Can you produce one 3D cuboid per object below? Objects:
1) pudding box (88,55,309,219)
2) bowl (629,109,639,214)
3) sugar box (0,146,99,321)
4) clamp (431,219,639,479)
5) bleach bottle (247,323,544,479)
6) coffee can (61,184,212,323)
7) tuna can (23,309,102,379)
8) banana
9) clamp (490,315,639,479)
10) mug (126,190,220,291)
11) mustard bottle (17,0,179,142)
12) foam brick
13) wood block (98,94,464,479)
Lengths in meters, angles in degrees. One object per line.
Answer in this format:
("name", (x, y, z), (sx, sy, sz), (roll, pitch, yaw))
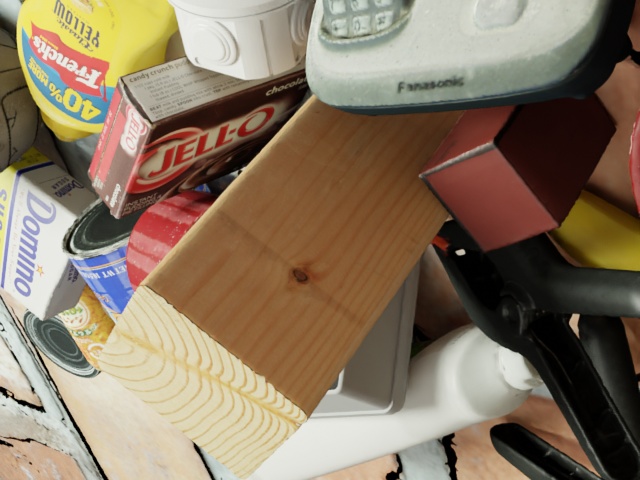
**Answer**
("pudding box", (-0.065, -0.065, 0.583), (0.039, 0.113, 0.090), (54, 146, 12))
("bowl", (0.212, -0.033, 0.425), (0.162, 0.055, 0.162), (20, 130, 25))
("sugar box", (-0.238, -0.030, 0.779), (0.176, 0.048, 0.093), (37, 118, 17))
("clamp", (0.115, 0.028, 0.537), (0.172, 0.039, 0.120), (49, 142, 38))
("bleach bottle", (0.044, 0.104, 0.680), (0.251, 0.102, 0.068), (-26, 94, 50))
("coffee can", (-0.092, 0.032, 0.718), (0.103, 0.102, 0.140), (-4, 126, 42))
("tuna can", (-0.215, 0.080, 0.926), (0.086, 0.033, 0.086), (23, 141, 20))
("banana", (0.195, 0.010, 0.517), (0.198, 0.037, 0.069), (7, 104, 30))
("clamp", (0.173, 0.159, 0.616), (0.210, 0.036, 0.165), (64, 155, 21))
("mug", (-0.056, 0.005, 0.623), (0.093, 0.117, 0.082), (36, 170, -32))
("mustard bottle", (-0.134, -0.118, 0.632), (0.096, 0.058, 0.192), (39, 144, 2))
("foam brick", (0.095, -0.042, 0.507), (0.051, 0.078, 0.053), (48, 144, -14))
("wood block", (-0.003, 0.000, 0.525), (0.091, 0.205, 0.090), (38, 143, 1))
